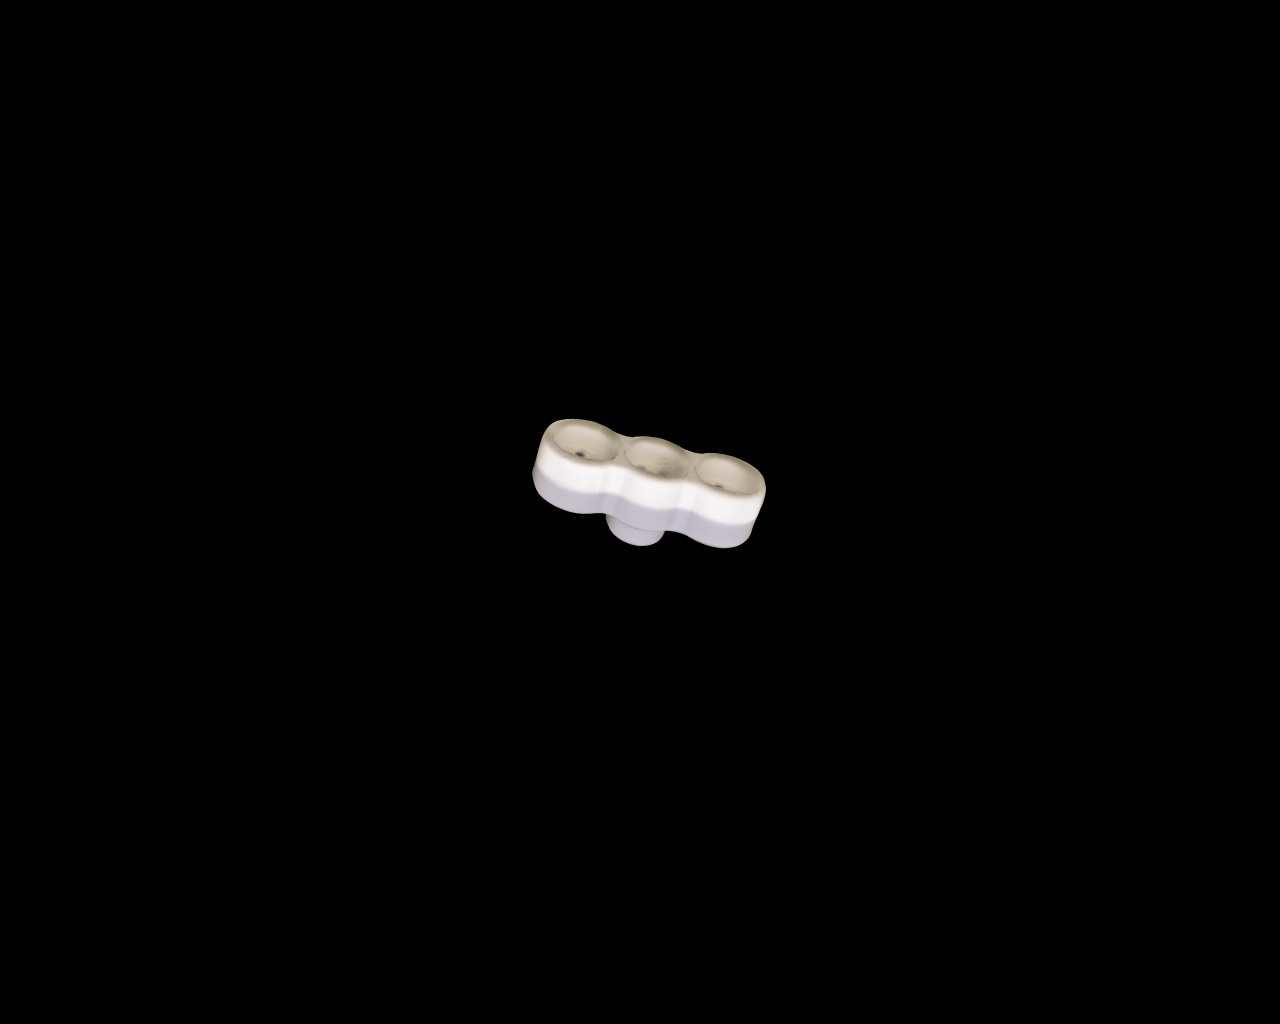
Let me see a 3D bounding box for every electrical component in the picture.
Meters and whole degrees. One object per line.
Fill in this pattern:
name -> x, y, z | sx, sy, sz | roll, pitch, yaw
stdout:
electrical component -> 0.001, -0.003, 0.650 | 0.138, 0.073, 0.052 | 14, 33, -9
